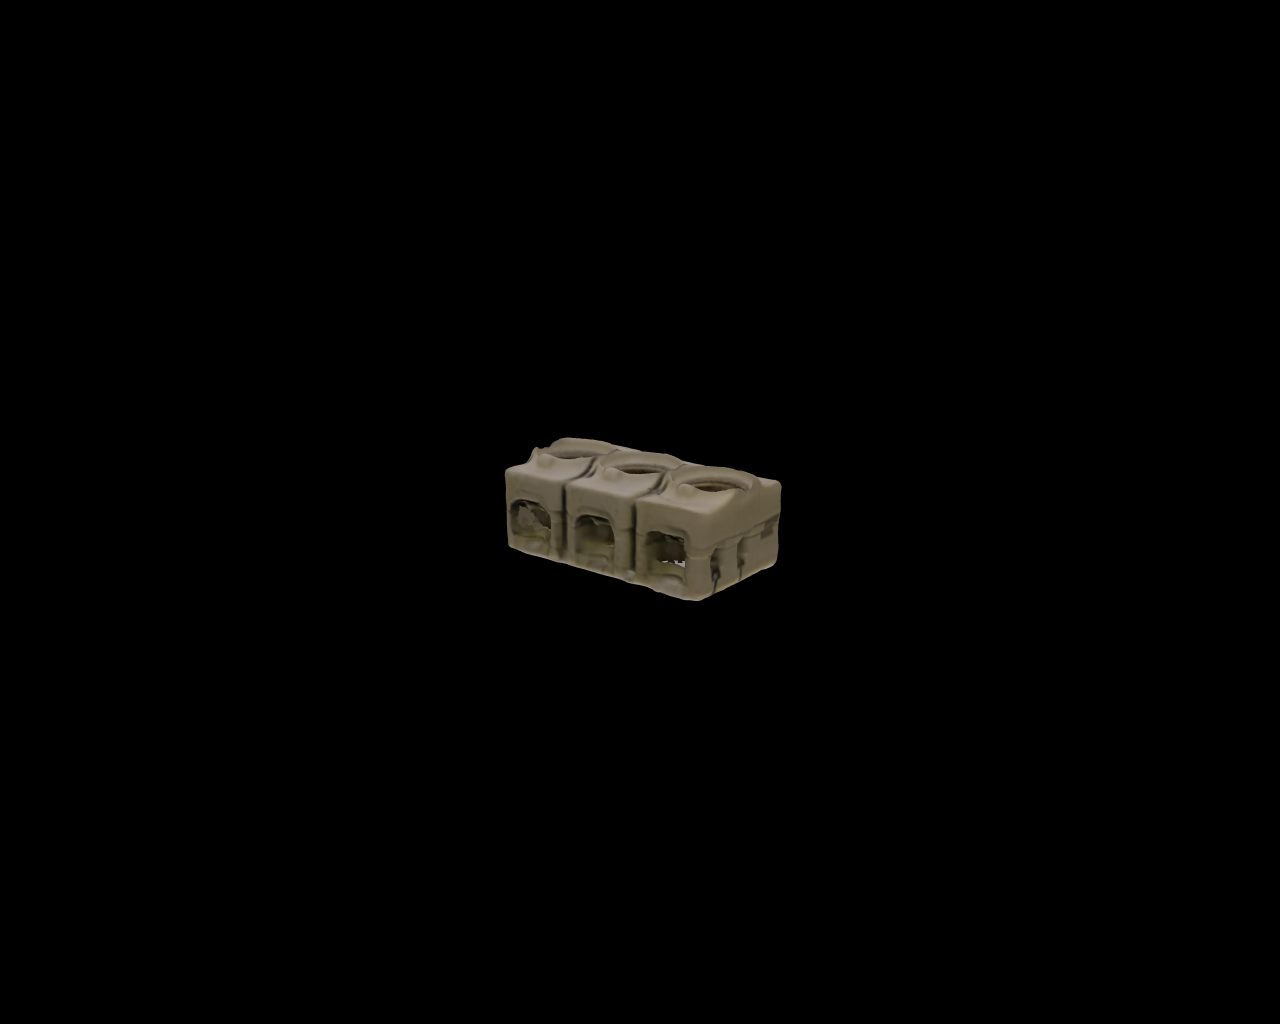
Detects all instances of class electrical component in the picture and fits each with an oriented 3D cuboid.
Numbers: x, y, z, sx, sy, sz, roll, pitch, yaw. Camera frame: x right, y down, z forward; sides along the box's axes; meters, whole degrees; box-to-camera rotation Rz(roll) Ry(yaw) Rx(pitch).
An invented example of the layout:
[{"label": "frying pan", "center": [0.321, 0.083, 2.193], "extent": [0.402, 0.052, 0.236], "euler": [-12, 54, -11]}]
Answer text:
[{"label": "electrical component", "center": [0.001, -0.003, 0.650], "extent": [0.150, 0.061, 0.090], "euler": [14, 22, 36]}]
